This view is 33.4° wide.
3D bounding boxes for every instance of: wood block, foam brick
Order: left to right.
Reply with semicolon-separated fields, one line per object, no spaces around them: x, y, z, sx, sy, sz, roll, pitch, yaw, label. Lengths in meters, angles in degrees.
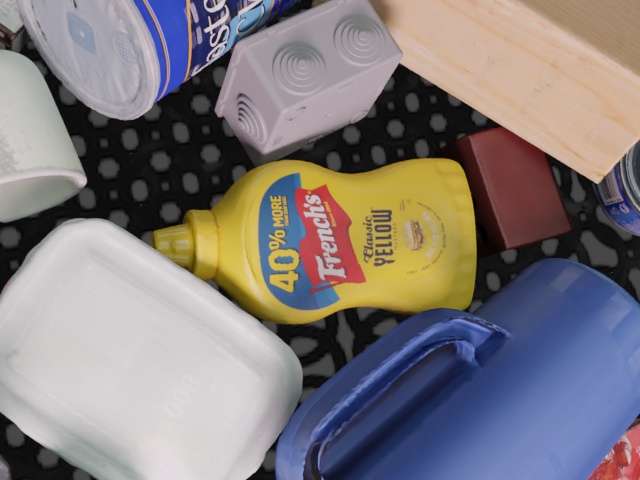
0.116;-0.031;0.680;0.051;0.053;0.078;-18;87;-21;foam brick
0.112;-0.138;0.641;0.206;0.090;0.090;32;55;1;wood block

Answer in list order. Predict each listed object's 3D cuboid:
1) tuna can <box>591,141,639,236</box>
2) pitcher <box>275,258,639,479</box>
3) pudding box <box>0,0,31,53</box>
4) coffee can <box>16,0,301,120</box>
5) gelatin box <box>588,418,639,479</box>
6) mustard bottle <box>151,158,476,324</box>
0.231;-0.046;0.732;0.086;0.034;0.086;3;82;-19;tuna can
0.083;0.112;0.606;0.242;0.149;0.145;-40;78;-23;pitcher
-0.179;-0.175;0.606;0.090;0.039;0.113;35;71;-11;pudding box
-0.080;-0.145;0.587;0.140;0.103;0.103;-42;97;-32;coffee can
0.188;0.164;0.689;0.089;0.030;0.073;-21;90;-20;gelatin box
-0.004;0.001;0.631;0.191;0.058;0.096;-2;88;-19;mustard bottle
